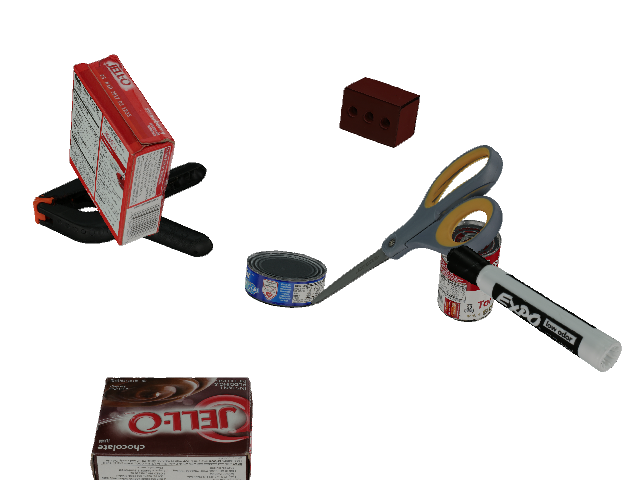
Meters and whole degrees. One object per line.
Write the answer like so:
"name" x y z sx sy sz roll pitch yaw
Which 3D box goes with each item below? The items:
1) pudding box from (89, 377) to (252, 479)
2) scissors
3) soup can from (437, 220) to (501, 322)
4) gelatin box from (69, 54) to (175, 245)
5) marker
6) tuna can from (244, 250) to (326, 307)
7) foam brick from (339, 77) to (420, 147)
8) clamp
"pudding box" -0.107 0.141 0.786 0.113 0.039 0.090 -1 28 -3
"scissors" 0.068 0.011 0.814 0.016 0.202 0.096 31 24 -32
"soup can" 0.172 0.037 1.248 0.068 0.102 0.068 0 38 0
"gelatin box" -0.119 -0.053 0.632 0.030 0.073 0.089 -21 -28 -29
"marker" 0.117 0.035 0.606 0.020 0.020 0.121 0 27 -44
"tuna can" -0.038 0.041 1.137 0.086 0.034 0.086 7 18 -2
"foam brick" 0.068 -0.150 1.243 0.078 0.053 0.051 22 34 25
"clamp" -0.184 -0.037 1.026 0.171 0.039 0.120 7 38 -5
